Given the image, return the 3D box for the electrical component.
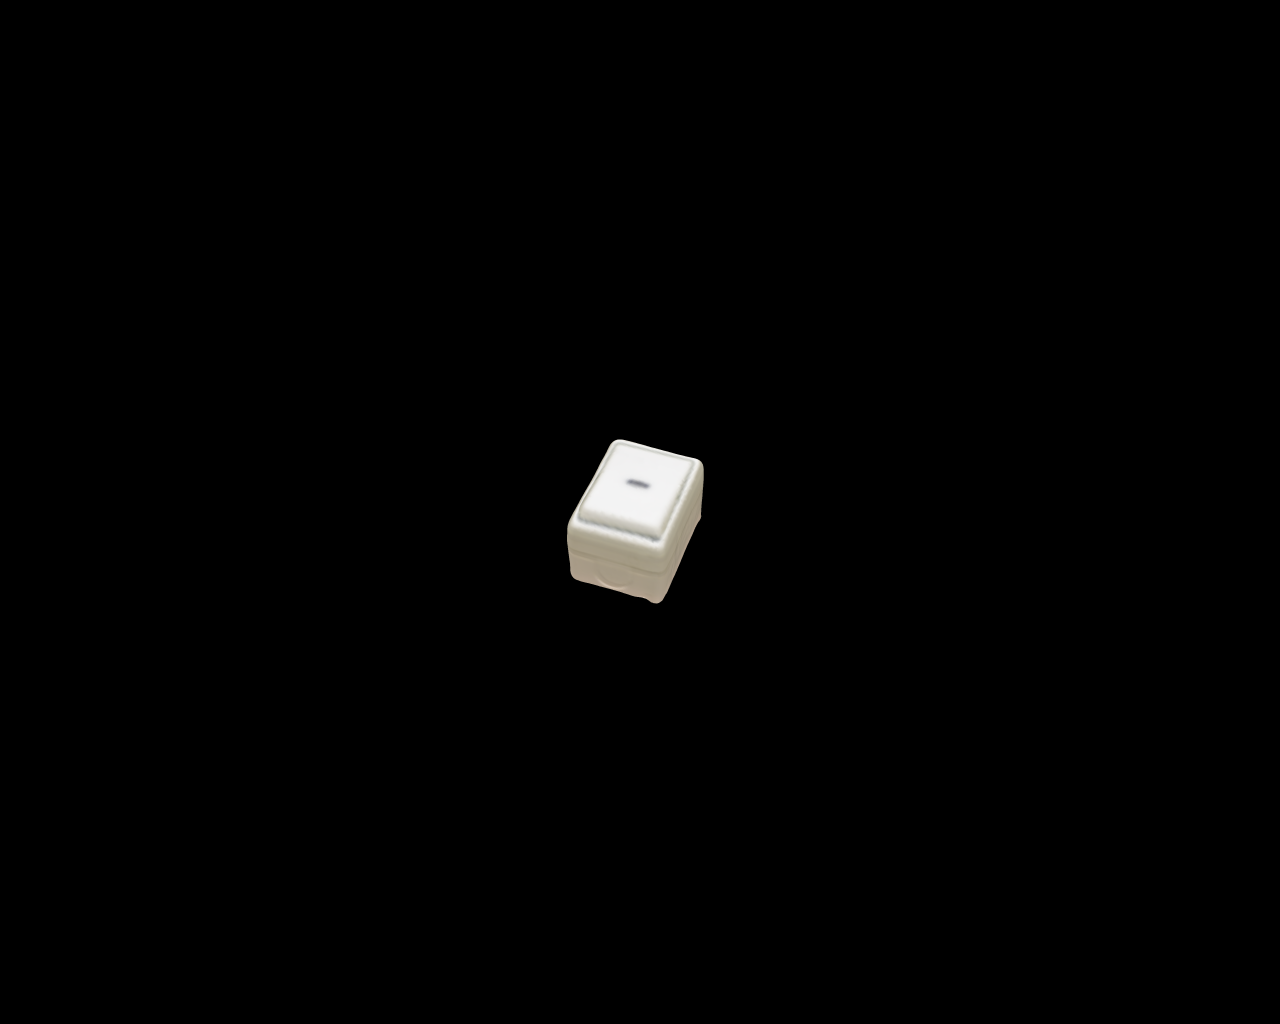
[{"bbox_3d":[0.001,-0.003,0.650,0.062,0.096,0.061,16,-39,13],"label":"electrical component"}]
